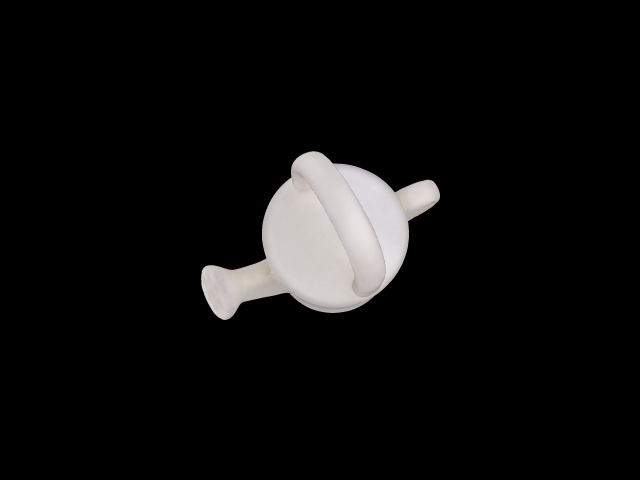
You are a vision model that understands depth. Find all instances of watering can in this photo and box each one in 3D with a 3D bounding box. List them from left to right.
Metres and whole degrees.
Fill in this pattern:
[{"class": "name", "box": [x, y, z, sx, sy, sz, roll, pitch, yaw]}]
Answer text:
[{"class": "watering can", "box": [0.005, 0.003, 0.400, 0.101, 0.194, 0.173, 41, 83, 6]}]
